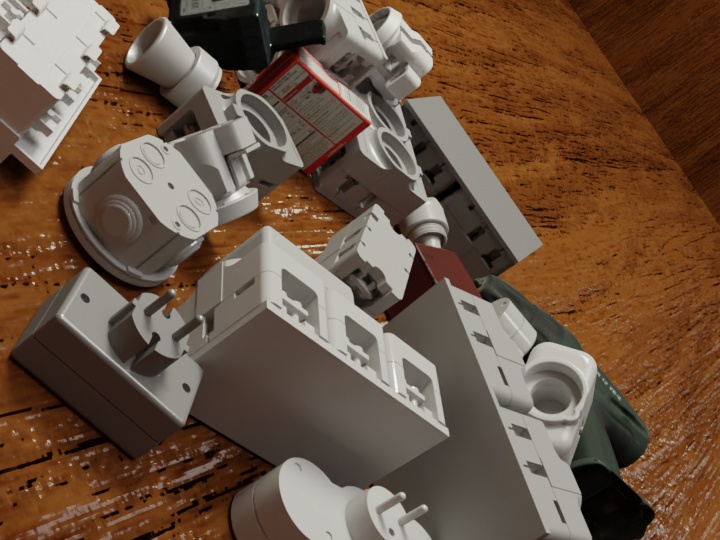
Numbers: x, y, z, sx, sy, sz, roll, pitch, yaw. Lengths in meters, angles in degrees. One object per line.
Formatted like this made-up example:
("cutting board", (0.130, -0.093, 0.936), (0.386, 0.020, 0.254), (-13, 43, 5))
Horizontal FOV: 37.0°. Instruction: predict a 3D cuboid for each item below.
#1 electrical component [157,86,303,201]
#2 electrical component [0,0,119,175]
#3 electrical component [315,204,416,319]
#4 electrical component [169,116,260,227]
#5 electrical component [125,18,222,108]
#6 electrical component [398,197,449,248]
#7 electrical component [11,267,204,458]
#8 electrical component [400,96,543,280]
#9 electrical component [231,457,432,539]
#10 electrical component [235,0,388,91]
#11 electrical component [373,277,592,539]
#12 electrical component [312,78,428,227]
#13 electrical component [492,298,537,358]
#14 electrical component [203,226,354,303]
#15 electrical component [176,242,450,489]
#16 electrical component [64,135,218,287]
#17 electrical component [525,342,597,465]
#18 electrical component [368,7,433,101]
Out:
("electrical component", (-0.087, -0.089, 0.760), (0.089, 0.056, 0.050), (13, 47, -56))
("electrical component", (-0.186, -0.118, 0.611), (0.079, 0.063, 0.121), (44, 26, -22))
("electrical component", (0.000, 0.000, 0.802), (0.050, 0.056, 0.089), (48, 25, -14))
("electrical component", (-0.099, -0.058, 0.685), (0.057, 0.078, 0.058), (70, 21, -12))
("electrical component", (-0.132, -0.145, 0.766), (0.055, 0.045, 0.045), (38, 29, -33))
("electrical component", (0.059, -0.033, 0.969), (0.043, 0.043, 0.062), (30, 35, -43))
("electrical component", (-0.110, 0.037, 0.530), (0.083, 0.076, 0.047), (45, 25, -19))
("electrical component", (0.093, -0.077, 1.068), (0.186, 0.060, 0.105), (56, 24, 4))
("electrical component", (0.003, 0.144, 0.597), (0.138, 0.074, 0.052), (36, 30, -35))
("electrical component", (-0.062, -0.226, 0.925), (0.060, 0.105, 0.186), (22, 39, -50))
("electrical component", (0.064, 0.114, 0.697), (0.060, 0.105, 0.186), (23, 37, -42))
("electrical component", (0.002, -0.118, 0.954), (0.089, 0.062, 0.150), (33, 31, -39))
("electrical component", (0.087, 0.064, 0.853), (0.073, 0.052, 0.138), (49, 40, -11))
("electrical component", (-0.046, 0.026, 0.676), (0.096, 0.062, 0.061), (38, 28, -32))
("electrical component", (-0.032, 0.060, 0.622), (0.150, 0.089, 0.061), (38, 29, -32))
("electrical component", (-0.126, -0.035, 0.624), (0.080, 0.051, 0.080), (41, 27, -27))
("electrical component", (0.147, 0.107, 0.836), (0.059, 0.054, 0.095), (81, 31, -52))
("electrical component", (0.025, -0.192, 0.943), (0.057, 0.058, 0.078), (45, 26, -26))
